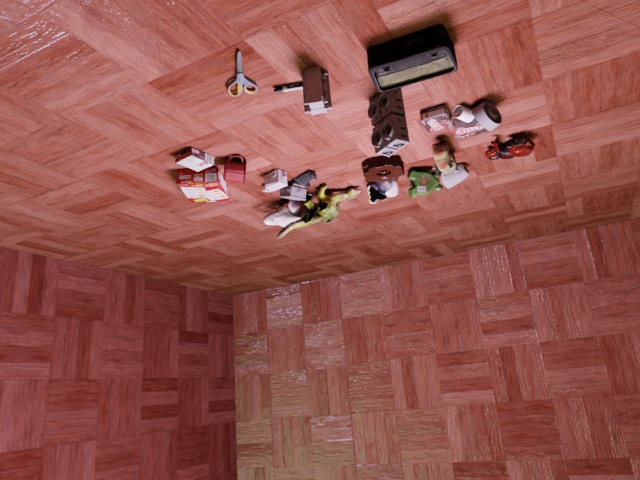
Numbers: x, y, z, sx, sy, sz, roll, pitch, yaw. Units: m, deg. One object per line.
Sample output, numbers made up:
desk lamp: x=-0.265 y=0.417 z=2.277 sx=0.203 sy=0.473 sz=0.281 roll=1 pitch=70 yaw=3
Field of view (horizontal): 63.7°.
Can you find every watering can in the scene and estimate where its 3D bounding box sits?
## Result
watering can: x=-0.103 y=-0.127 z=2.448 sx=0.349 sy=0.105 sz=0.221 roll=-7 pitch=165 yaw=-41

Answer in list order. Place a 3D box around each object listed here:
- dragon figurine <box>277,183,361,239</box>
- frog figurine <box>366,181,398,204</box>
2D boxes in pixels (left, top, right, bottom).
dragon figurine: x=0.007 y=-0.117 z=2.329 sx=0.407 sy=0.124 sz=0.240 roll=-38 pitch=152 yaw=15
frog figurine: x=0.282 y=-0.234 z=2.244 sx=0.162 sy=0.123 sz=0.135 roll=-36 pitch=173 yaw=-37
